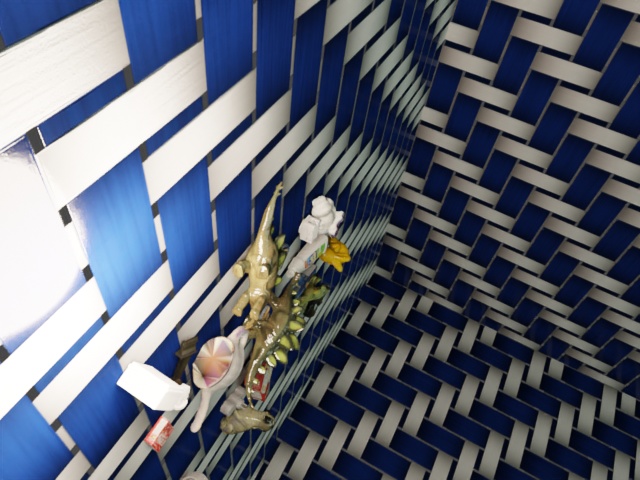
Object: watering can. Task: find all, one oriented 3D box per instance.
[{"bbox_3d":[-0.312,0.410,1.530,0.352,0.104,0.221,-63,166,-15],"label":"watering can"}]

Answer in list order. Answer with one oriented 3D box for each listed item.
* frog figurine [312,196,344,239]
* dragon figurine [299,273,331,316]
[{"bbox_3d":[0.006,-0.097,1.931,0.157,0.124,0.138,41,81,-39],"label":"frog figurine"},{"bbox_3d":[-0.061,0.275,2.351,0.243,0.123,0.406,-49,163,-2],"label":"dragon figurine"}]
